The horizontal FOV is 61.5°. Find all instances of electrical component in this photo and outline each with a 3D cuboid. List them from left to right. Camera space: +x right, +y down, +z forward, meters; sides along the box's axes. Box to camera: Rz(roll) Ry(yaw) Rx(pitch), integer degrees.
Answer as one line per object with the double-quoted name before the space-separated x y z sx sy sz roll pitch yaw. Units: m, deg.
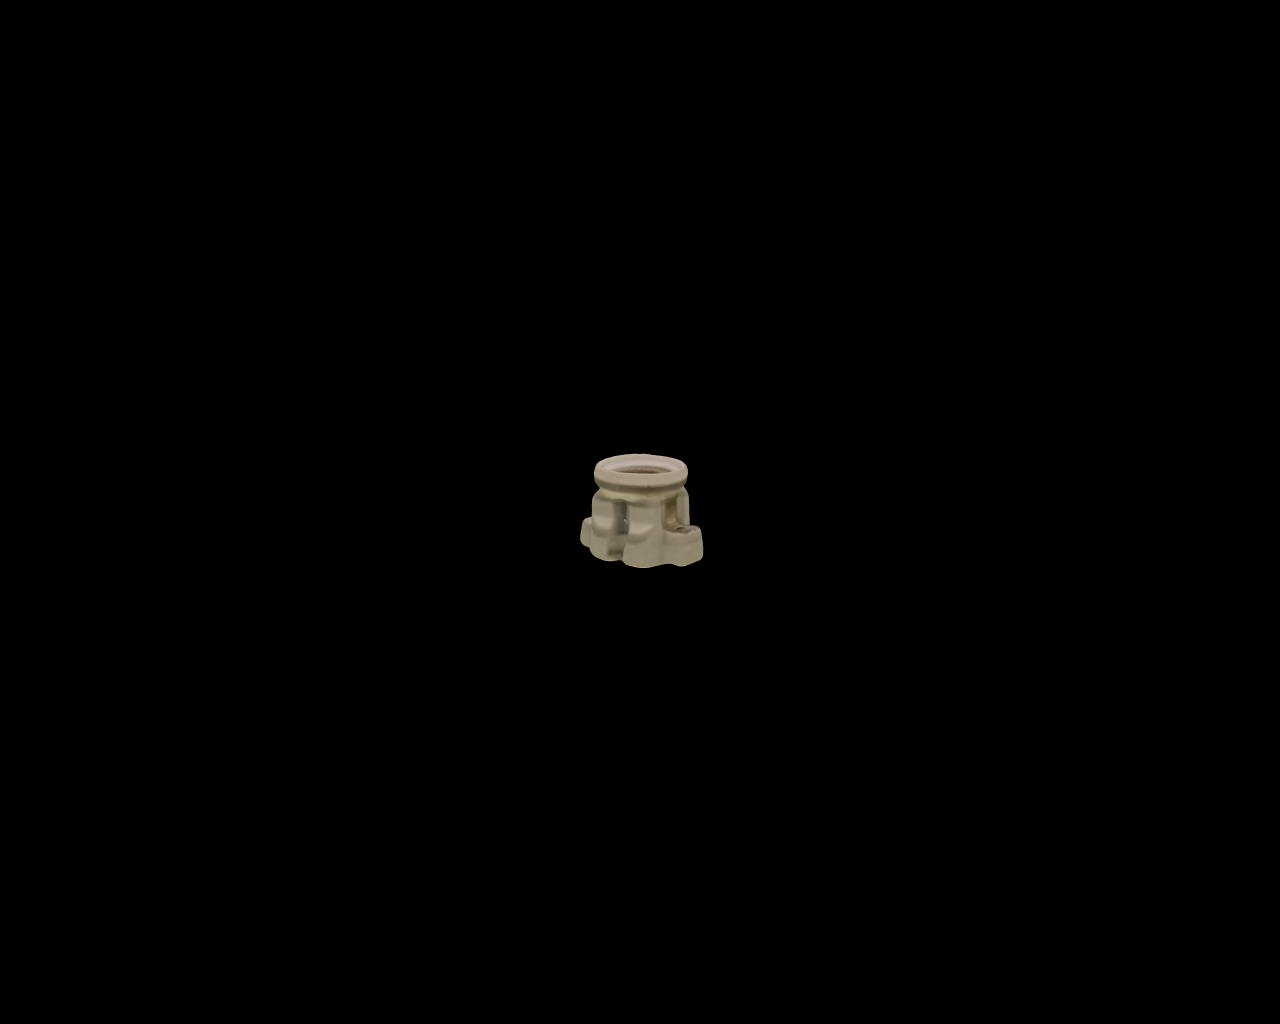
"electrical component" 0.001 -0.003 0.650 0.078 0.057 0.058 10 18 33
